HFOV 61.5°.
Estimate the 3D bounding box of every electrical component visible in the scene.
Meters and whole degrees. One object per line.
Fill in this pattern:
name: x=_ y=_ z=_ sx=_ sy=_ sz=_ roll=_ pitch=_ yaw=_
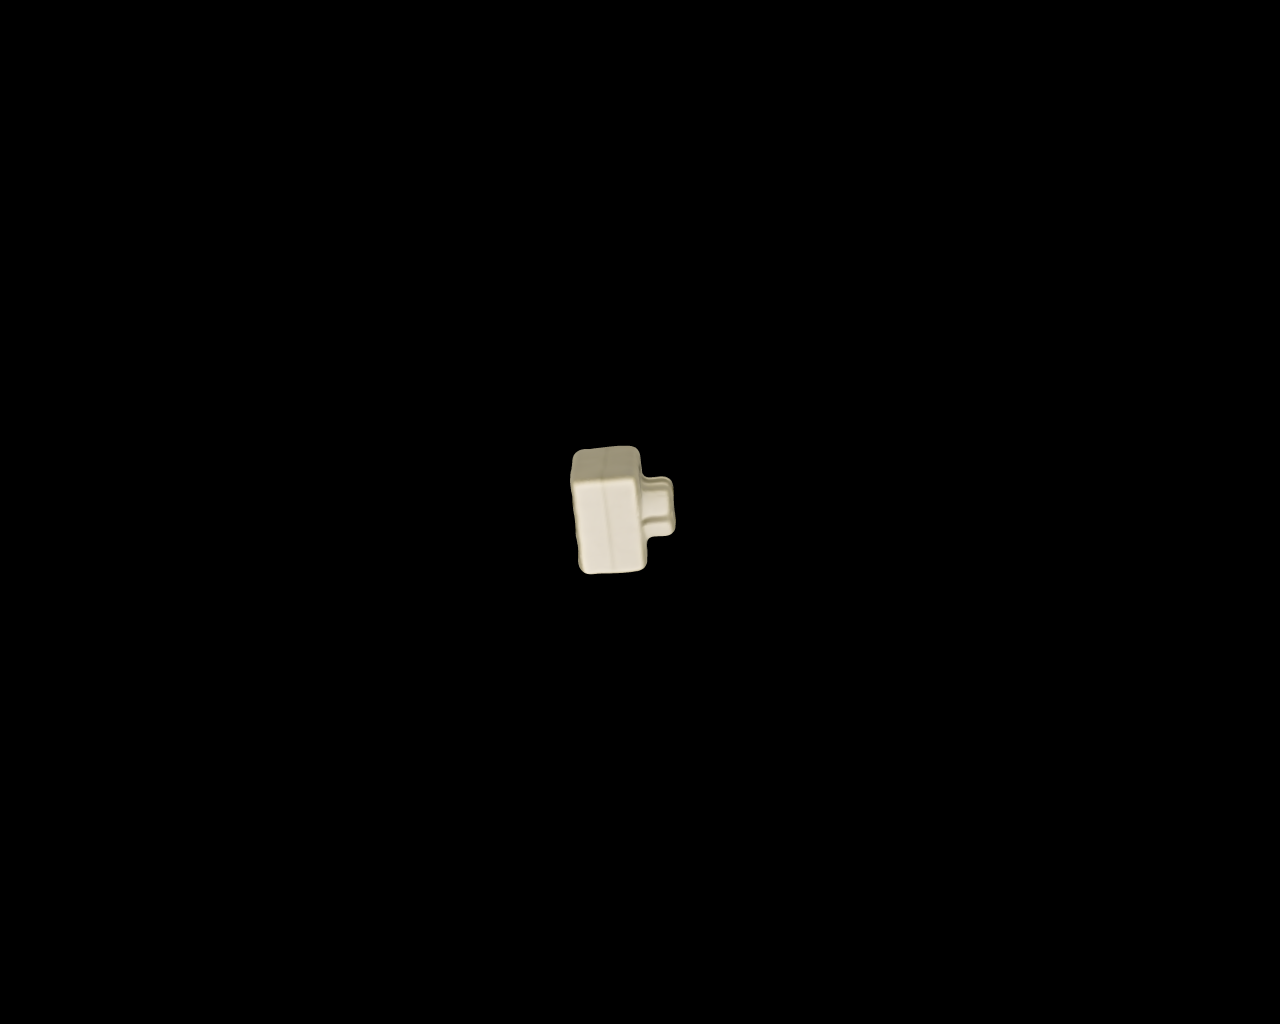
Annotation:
electrical component: x=0.001 y=-0.003 z=0.650 sx=0.077 sy=0.065 sz=0.047 roll=-4 pitch=28 yaw=2
